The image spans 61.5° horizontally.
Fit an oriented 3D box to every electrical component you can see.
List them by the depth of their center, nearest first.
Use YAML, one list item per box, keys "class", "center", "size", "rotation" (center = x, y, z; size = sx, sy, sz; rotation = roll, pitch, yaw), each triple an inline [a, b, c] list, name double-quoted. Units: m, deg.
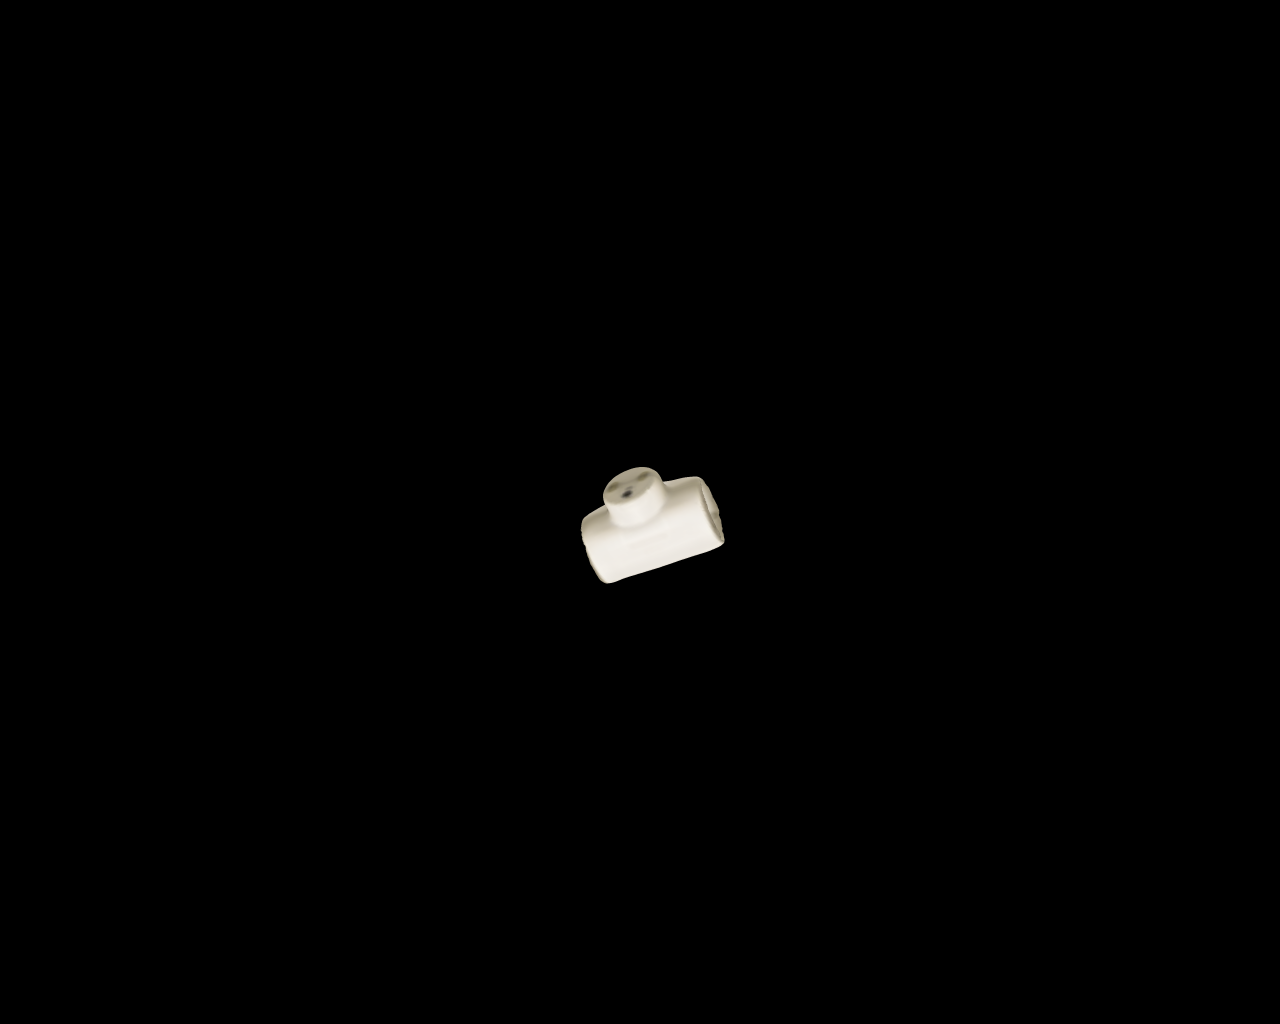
- class: "electrical component"
  center: [0.001, -0.003, 0.650]
  size: [0.077, 0.079, 0.043]
  rotation: [-20, 31, 13]
